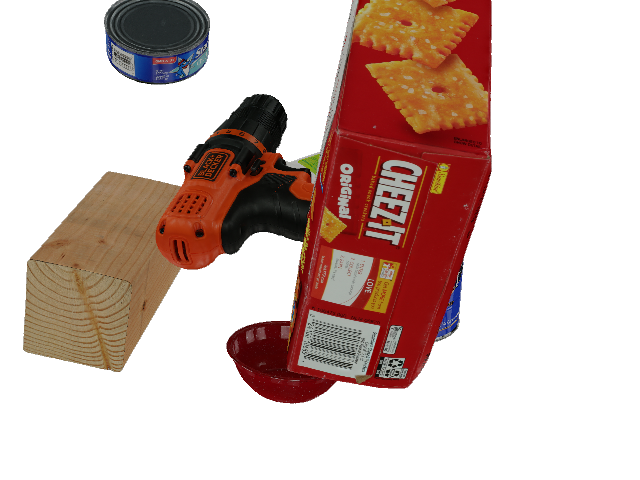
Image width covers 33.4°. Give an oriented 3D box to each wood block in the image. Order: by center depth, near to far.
[{"bbox_3d":[-0.188,0.021,0.972,0.090,0.091,0.206,12,25,3],"label":"wood block"}]

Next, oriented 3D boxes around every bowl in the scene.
[{"bbox_3d":[-0.041,0.161,1.362,0.162,0.055,0.162,5,21,-2],"label":"bowl"}]

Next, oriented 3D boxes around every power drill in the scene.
[{"bbox_3d":[-0.002,-0.041,0.746,0.188,0.057,0.184,5,41,18],"label":"power drill"}]

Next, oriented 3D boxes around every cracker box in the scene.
[{"bbox_3d":[0.039,-0.058,0.541,0.072,0.213,0.164,11,-44,0],"label":"cracker box"}]

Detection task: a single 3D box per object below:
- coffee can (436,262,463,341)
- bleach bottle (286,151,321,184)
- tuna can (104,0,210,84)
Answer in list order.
[{"bbox_3d":[0.089,0.015,1.039,0.103,0.140,0.103,1,26,0],"label":"coffee can"},{"bbox_3d":[0.075,-0.086,1.224,0.250,0.068,0.103,-24,44,-25],"label":"bleach bottle"},{"bbox_3d":[-0.134,-0.167,0.880,0.086,0.086,0.034,0,-43,-8],"label":"tuna can"}]
